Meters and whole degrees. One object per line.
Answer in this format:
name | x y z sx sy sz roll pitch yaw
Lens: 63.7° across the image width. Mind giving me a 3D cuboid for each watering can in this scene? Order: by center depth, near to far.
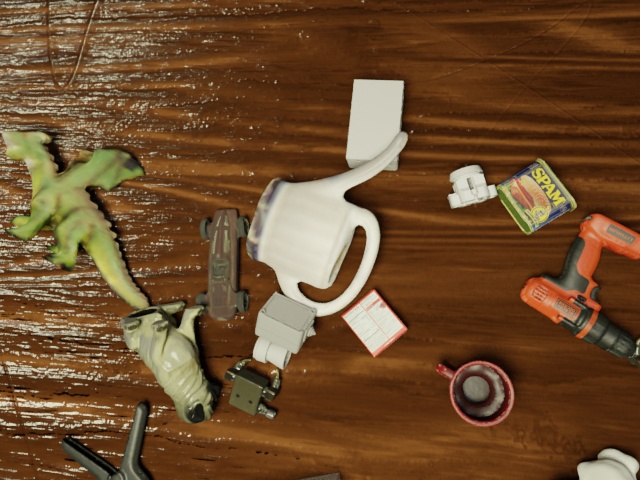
watering can | 0.003 -0.044 0.870 0.225 0.345 0.104 22 11 11

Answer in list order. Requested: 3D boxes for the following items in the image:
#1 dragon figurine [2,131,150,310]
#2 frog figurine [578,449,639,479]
dragon figurine | -0.433 -0.069 0.970 0.410 0.245 0.121 32 -12 -1
frog figurine | 0.401 0.385 0.746 0.137 0.120 0.163 9 44 19
